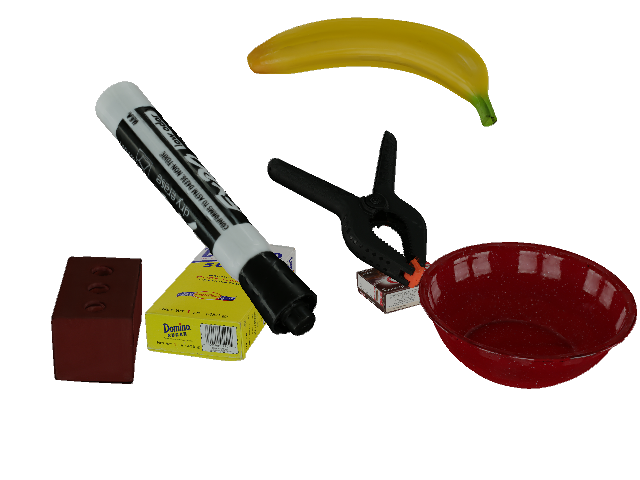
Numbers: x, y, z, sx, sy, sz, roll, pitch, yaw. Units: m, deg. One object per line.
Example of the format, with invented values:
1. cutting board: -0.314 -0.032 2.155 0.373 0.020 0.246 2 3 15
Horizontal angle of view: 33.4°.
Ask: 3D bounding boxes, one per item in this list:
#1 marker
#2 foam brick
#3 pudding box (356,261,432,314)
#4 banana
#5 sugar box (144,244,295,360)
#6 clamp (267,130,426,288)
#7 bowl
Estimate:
1. marker: -0.040 -0.012 0.372 0.020 0.020 0.121 0 41 -53
2. foam brick: -0.149 0.052 0.718 0.053 0.051 0.078 2 30 -6
3. pudding box: 0.122 0.065 1.582 0.113 0.039 0.090 -16 24 -21
4. banana: 0.045 -0.141 0.817 0.198 0.069 0.037 13 -35 12
5. sugar box: -0.090 0.052 1.017 0.093 0.048 0.176 6 26 13
6. clamp: 0.044 -0.034 1.167 0.164 0.210 0.036 -11 -37 -20
7. bowl: 0.153 0.063 0.809 0.162 0.055 0.162 1 30 -1
